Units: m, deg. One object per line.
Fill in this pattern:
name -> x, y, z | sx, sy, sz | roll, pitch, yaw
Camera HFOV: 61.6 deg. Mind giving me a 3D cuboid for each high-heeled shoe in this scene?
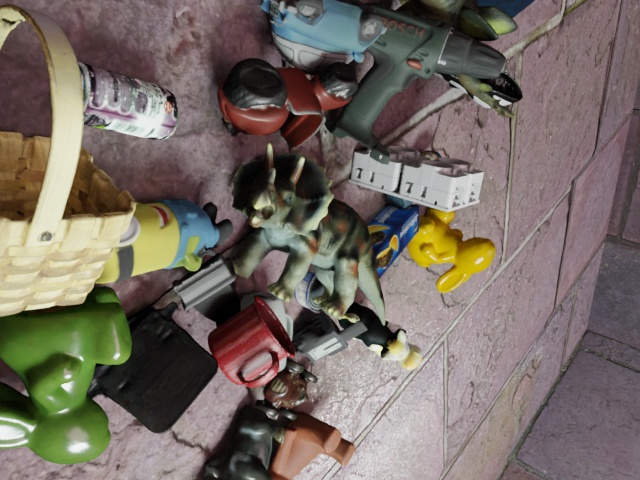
high-heeled shoe -> 0.268, -0.316, 0.942 | 0.248, 0.145, 0.086 | 38, 77, -54

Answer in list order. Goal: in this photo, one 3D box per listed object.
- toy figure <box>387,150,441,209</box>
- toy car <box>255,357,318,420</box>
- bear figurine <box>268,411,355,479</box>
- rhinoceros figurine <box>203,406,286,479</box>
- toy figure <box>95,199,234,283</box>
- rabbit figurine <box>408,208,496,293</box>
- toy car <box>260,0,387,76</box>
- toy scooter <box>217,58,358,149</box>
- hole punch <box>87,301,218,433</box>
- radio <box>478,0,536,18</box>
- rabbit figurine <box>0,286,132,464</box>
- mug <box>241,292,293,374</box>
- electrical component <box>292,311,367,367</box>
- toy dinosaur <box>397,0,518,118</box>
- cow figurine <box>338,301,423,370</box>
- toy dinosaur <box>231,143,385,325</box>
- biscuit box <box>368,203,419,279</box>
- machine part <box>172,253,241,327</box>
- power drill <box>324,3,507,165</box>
toy figure -> 0.183, -0.120, 0.998 | 0.154, 0.064, 0.058 | -48, -179, -26
toy car -> -0.046, 0.248, 0.879 | 0.089, 0.053, 0.202 | -61, 161, -15
bear figurine -> -0.048, 0.402, 0.929 | 0.196, 0.132, 0.120 | -56, 141, -25
rhinoceros figurine -> -0.122, 0.354, 0.827 | 0.073, 0.112, 0.190 | 96, 15, -68
toy figure -> -0.183, -0.001, 0.590 | 0.180, 0.082, 0.089 | -6, 110, -53
rabbit figurine -> 0.269, 0.026, 1.096 | 0.122, 0.173, 0.162 | -19, 118, -50
toy car -> -0.003, -0.258, 0.671 | 0.161, 0.109, 0.102 | -9, 132, -40
toy scooter -> -0.049, -0.161, 0.669 | 0.184, 0.075, 0.135 | -13, 163, -30
hole punch -> -0.204, 0.153, 0.651 | 0.115, 0.092, 0.142 | 48, 69, -15
radio -> 0.274, -0.411, 0.826 | 0.229, 0.131, 0.073 | -94, -157, -83
rabbit figurine -> -0.257, 0.145, 0.520 | 0.159, 0.121, 0.170 | -9, 102, -33
mug -> -0.078, 0.131, 0.790 | 0.109, 0.081, 0.107 | -5, 103, -45
electrical component -> 0.015, 0.157, 0.901 | 0.119, 0.048, 0.074 | -33, 141, 6
toy dinosaur -> 0.177, -0.338, 0.774 | 0.105, 0.199, 0.470 | -58, 141, -8
cow figurine -> 0.105, 0.167, 0.964 | 0.068, 0.168, 0.098 | -57, 144, -7
toy dinosaur -> 0.005, 0.001, 0.769 | 0.404, 0.131, 0.192 | 25, 92, -49
biscuit box -> 0.112, 0.000, 0.951 | 0.203, 0.059, 0.062 | -43, 137, -46
machine part -> -0.135, 0.068, 0.685 | 0.084, 0.039, 0.138 | -39, 153, -15
power drill -> 0.114, -0.213, 0.760 | 0.207, 0.232, 0.086 | -63, 175, 25
